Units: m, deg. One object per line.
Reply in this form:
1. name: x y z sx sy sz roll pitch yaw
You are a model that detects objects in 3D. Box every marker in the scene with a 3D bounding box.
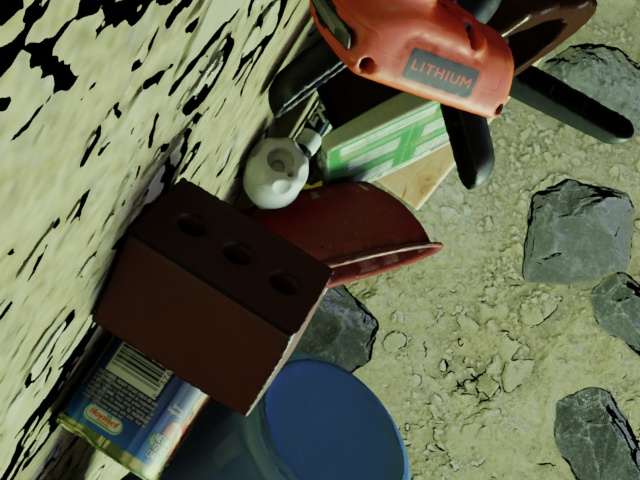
1. marker: 0.002 -0.088 0.771 0.121 0.020 0.020 -59 178 -26

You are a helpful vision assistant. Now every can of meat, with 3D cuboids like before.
1. can of meat: -0.079 0.068 0.513 0.084 0.057 0.102 -57 177 -15

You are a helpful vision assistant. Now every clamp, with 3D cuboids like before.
1. clamp: 0.042 -0.119 0.550 0.039 0.120 0.171 152 -51 -69
2. clamp: 0.118 -0.147 0.765 0.036 0.210 0.164 -57 145 -42

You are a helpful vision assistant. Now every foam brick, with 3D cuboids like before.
1. foam brick: -0.043 0.023 0.437 0.051 0.078 0.053 -60 178 32

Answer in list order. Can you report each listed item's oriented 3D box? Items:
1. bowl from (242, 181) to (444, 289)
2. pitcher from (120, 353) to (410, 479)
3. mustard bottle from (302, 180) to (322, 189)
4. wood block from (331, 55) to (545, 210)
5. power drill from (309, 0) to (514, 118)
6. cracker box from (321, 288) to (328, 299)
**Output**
1. bowl: -0.005 0.001 0.691 0.162 0.162 0.055 92 -16 -84
2. pitcher: -0.067 0.173 0.601 0.243 0.144 0.149 -46 -153 34
3. mustard bottle: -0.005 -0.003 0.857 0.096 0.058 0.191 -65 168 13
4. wood block: 0.105 -0.140 0.879 0.206 0.090 0.090 -52 -165 13
5. power drill: 0.094 -0.145 0.456 0.188 0.184 0.057 -57 -141 28
6. cracker box: -0.037 0.059 1.161 0.164 0.072 0.214 -56 177 -47
